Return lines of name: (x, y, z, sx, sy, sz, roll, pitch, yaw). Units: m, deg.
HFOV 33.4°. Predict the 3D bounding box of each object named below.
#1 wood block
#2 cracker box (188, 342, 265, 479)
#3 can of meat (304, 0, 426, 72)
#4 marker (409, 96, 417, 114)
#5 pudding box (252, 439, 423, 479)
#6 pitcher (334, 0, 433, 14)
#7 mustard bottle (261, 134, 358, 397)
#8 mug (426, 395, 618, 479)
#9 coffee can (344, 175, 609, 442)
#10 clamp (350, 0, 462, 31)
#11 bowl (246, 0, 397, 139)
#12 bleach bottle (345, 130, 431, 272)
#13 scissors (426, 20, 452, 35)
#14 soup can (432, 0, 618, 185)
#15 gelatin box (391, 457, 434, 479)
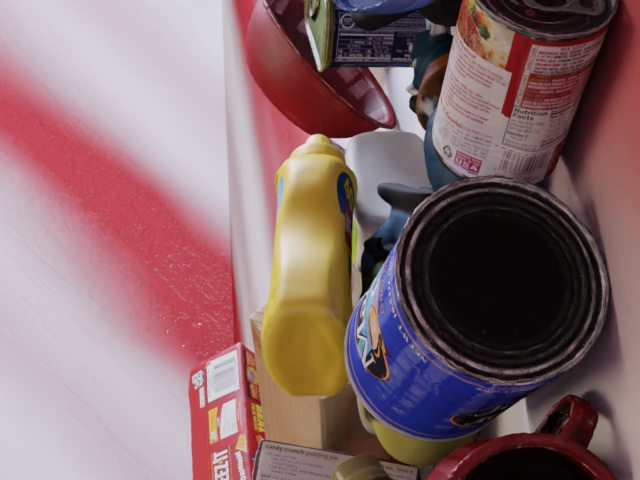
wood block: (0.013, 0.126, 0.831, 0.091, 0.090, 0.206, 48, 156, 33)
cracker box: (-0.035, 0.221, 1.006, 0.213, 0.072, 0.164, 45, -155, -41)
can of meat: (0.036, -0.170, 0.809, 0.102, 0.084, 0.057, -103, 15, -53)
marker: (0.083, -0.081, 0.737, 0.121, 0.020, 0.020, -112, 22, -65)
pudding box: (0.009, 0.169, 0.736, 0.090, 0.113, 0.039, 99, 179, -71)
pitcher: (0.027, -0.216, 0.592, 0.145, 0.149, 0.243, 48, 170, -15)
mustard bottle: (-0.004, 0.001, 0.704, 0.096, 0.058, 0.191, 82, -173, -48)
mug: (0.097, 0.127, 0.510, 0.117, 0.093, 0.081, -63, 0, -9)
coffee can: (0.074, 0.041, 0.553, 0.140, 0.102, 0.103, 112, 155, -68)
clamp: (0.081, -0.174, 0.620, 0.120, 0.039, 0.172, -64, 26, 2)
bowl: (-0.010, -0.137, 0.884, 0.055, 0.162, 0.162, -41, 33, 20)
bleach bottle: (0.046, 0.034, 0.861, 0.251, 0.068, 0.102, 95, 169, -48)
scissors: (0.082, -0.155, 0.703, 0.096, 0.016, 0.202, 103, 167, -47)
soup can: (0.095, -0.081, 0.513, 0.102, 0.068, 0.068, 98, 167, -50)
gelatin box: (0.072, 0.198, 0.816, 0.089, 0.030, 0.073, 101, 165, -52)
